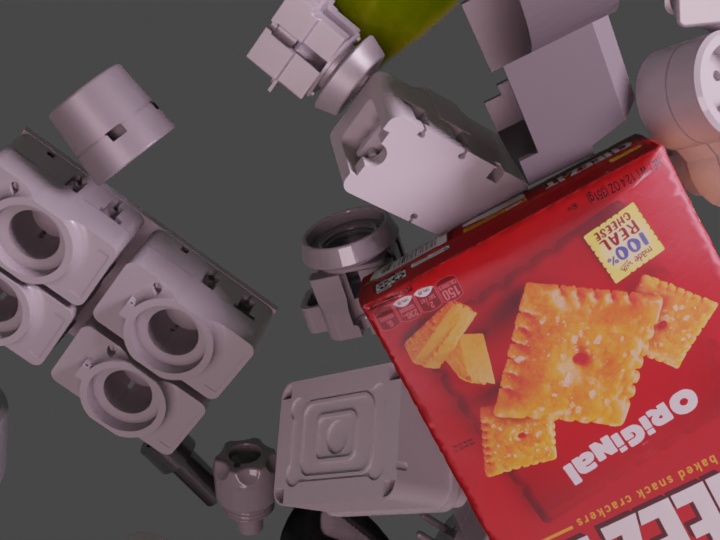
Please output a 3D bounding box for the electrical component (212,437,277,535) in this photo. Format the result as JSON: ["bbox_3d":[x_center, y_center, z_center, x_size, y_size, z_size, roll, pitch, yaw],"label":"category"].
[{"bbox_3d":[-0.074,0.146,0.710,0.043,0.043,0.062,4,118,9],"label":"electrical component"}]

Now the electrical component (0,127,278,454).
[{"bbox_3d":[-0.160,0.018,0.653,0.186,0.060,0.105,36,117,-8],"label":"electrical component"}]

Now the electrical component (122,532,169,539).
[{"bbox_3d":[-0.155,0.222,0.760,0.055,0.047,0.055,4,116,8],"label":"electrical component"}]

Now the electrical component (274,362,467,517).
[{"bbox_3d":[0.007,0.101,0.628,0.057,0.078,0.113,18,157,-37],"label":"electrical component"}]

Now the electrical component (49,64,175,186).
[{"bbox_3d":[-0.140,-0.082,0.604,0.055,0.055,0.047,-33,103,23],"label":"electrical component"}]

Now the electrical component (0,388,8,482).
[{"bbox_3d":[-0.280,0.098,0.691,0.108,0.108,0.060,17,112,2],"label":"electrical component"}]

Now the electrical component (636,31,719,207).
[{"bbox_3d":[0.187,-0.058,0.553,0.138,0.052,0.074,42,156,-22],"label":"electrical component"}]

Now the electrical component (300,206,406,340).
[{"bbox_3d":[0.000,0.000,0.617,0.078,0.058,0.057,-12,116,16],"label":"electrical component"}]

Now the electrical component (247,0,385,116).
[{"bbox_3d":[-0.021,-0.115,0.571,0.055,0.048,0.066,39,116,-1],"label":"electrical component"}]

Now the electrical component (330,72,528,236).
[{"bbox_3d":[0.035,-0.059,0.570,0.089,0.055,0.050,24,120,-28],"label":"electrical component"}]

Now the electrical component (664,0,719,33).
[{"bbox_3d":[0.189,-0.164,0.506,0.100,0.048,0.099,-3,115,13],"label":"electrical component"}]

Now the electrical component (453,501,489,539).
[{"bbox_3d":[0.114,0.143,0.657,0.096,0.061,0.061,14,110,-19],"label":"electrical component"}]

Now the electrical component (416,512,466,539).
[{"bbox_3d":[0.070,0.180,0.681,0.079,0.077,0.044,32,117,-6],"label":"electrical component"}]
